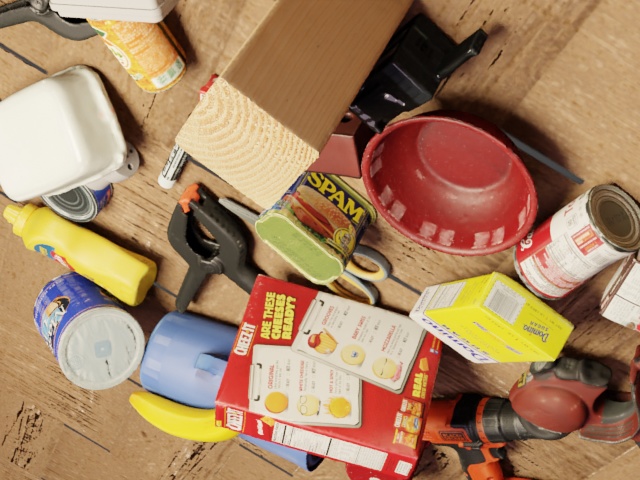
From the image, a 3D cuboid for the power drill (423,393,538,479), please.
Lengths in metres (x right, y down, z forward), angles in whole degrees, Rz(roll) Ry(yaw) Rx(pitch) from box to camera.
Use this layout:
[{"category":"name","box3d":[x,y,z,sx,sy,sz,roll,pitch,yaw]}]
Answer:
[{"category":"power drill","box3d":[0.214,0.253,1.238,0.185,0.057,0.187,-6,127,40]}]

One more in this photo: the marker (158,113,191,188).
[{"category":"marker","box3d":[-0.143,-0.094,1.106,0.020,0.020,0.121,32,141,-4]}]

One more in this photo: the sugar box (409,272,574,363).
[{"category":"sugar box","box3d":[0.161,0.079,1.038,0.093,0.048,0.176,36,163,-8]}]

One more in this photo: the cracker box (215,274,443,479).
[{"category":"cracker box","box3d":[0.012,0.145,1.131,0.214,0.164,0.072,15,145,4]}]

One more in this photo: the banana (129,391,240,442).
[{"category":"banana","box3d":[-0.142,0.200,1.228,0.198,0.037,0.069,-11,101,41]}]

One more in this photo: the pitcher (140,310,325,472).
[{"category":"pitcher","box3d":[-0.092,0.169,1.272,0.243,0.144,0.149,19,124,17]}]

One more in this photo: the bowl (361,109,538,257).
[{"category":"bowl","box3d":[0.121,-0.061,0.952,0.162,0.055,0.162,17,140,15]}]

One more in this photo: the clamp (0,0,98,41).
[{"category":"clamp","box3d":[-0.266,-0.228,1.019,0.171,0.039,0.120,25,142,4]}]

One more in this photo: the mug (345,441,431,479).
[{"category":"mug","box3d":[0.073,0.253,1.301,0.117,0.081,0.093,44,139,-17]}]

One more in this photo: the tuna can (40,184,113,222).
[{"category":"tuna can","box3d":[-0.281,-0.062,1.213,0.086,0.033,0.086,17,140,15]}]

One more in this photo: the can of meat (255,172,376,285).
[{"category":"can of meat","box3d":[-0.006,-0.018,1.054,0.102,0.083,0.058,40,140,-12]}]

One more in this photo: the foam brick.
[{"category":"foam brick","box3d":[0.008,-0.096,0.986,0.078,0.053,0.051,8,137,23]}]

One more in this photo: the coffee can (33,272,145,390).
[{"category":"coffee can","box3d":[-0.282,0.108,1.296,0.102,0.102,0.140,56,168,-29]}]

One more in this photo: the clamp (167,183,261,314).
[{"category":"clamp","box3d":[-0.107,0.024,1.198,0.165,0.036,0.210,9,138,17]}]

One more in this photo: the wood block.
[{"category":"wood block","box3d":[-0.016,-0.136,0.833,0.090,0.205,0.090,36,141,-9]}]

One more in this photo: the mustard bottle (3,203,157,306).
[{"category":"mustard bottle","box3d":[-0.290,0.009,1.270,0.191,0.058,0.096,29,168,2]}]

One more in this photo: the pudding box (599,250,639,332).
[{"category":"pudding box","box3d":[0.323,0.053,0.968,0.113,0.039,0.090,22,140,6]}]

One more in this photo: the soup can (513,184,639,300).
[{"category":"soup can","box3d":[0.229,0.003,0.946,0.068,0.068,0.102,37,140,-9]}]

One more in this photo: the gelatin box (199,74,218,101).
[{"category":"gelatin box","box3d":[-0.080,-0.111,1.041,0.073,0.030,0.089,22,141,11]}]

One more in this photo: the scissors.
[{"category":"scissors","box3d":[-0.007,0.001,1.129,0.201,0.016,0.096,40,139,-14]}]
